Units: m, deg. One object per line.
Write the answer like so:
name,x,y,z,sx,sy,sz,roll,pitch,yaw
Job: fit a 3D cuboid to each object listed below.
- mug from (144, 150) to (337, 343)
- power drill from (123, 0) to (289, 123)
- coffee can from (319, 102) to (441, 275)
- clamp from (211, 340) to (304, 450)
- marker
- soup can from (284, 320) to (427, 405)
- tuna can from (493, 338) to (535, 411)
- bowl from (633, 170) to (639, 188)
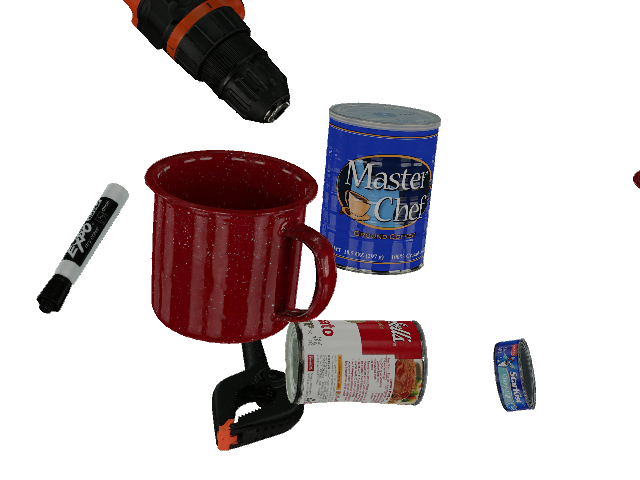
mug,-0.041,0.007,0.582,0.117,0.081,0.093,20,27,28
power drill,-0.043,-0.181,0.737,0.187,0.184,0.057,-37,-10,-34
coffee can,0.053,-0.050,0.993,0.103,0.140,0.103,5,16,-2
clamp,-0.040,0.153,1.103,0.165,0.036,0.209,11,26,15
marker,-0.181,0.006,0.812,0.020,0.121,0.020,16,-35,12
soup can,0.027,0.097,0.848,0.102,0.068,0.068,1,0,-11
tuna can,0.234,0.162,1.285,0.034,0.086,0.086,-10,-3,19
bowl,0.378,-0.029,1.013,0.162,0.055,0.162,0,19,0
